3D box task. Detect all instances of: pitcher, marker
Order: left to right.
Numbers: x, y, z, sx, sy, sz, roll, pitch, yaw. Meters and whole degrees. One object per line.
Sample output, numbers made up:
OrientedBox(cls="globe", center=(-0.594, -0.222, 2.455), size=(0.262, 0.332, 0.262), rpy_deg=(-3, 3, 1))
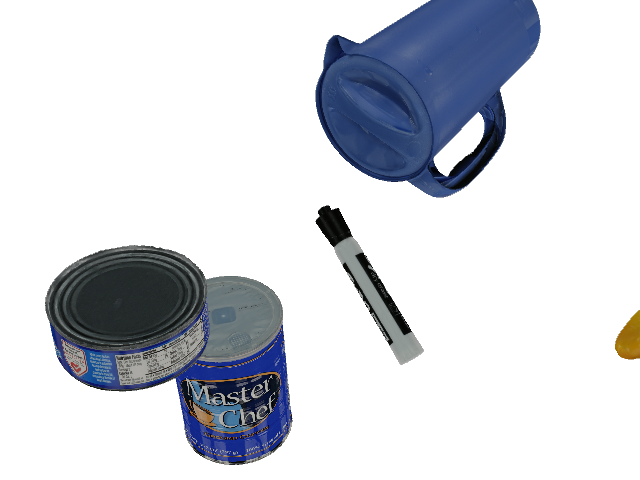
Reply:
OrientedBox(cls="marker", center=(0.032, 0.028, 0.730), size=(0.020, 0.121, 0.020), rpy_deg=(-29, -12, -7))
OrientedBox(cls="pitcher", center=(0.122, -0.162, 1.055), size=(0.145, 0.149, 0.242), rpy_deg=(23, 46, 30))

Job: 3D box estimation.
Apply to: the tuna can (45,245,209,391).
OrientedBox(cls="tuna can", center=(-0.103, 0.041, 0.577), size=(0.086, 0.034, 0.086), rpy_deg=(-1, 37, 0))

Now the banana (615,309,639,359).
OrientedBox(cls="banana", center=(0.299, 0.050, 0.744), size=(0.198, 0.037, 0.069), rpy_deg=(-2, 33, 1))

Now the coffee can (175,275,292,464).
OrientedBox(cls="coffee can", center=(-0.080, 0.117, 0.961), size=(0.103, 0.140, 0.103), rpy_deg=(-2, 39, 2))
